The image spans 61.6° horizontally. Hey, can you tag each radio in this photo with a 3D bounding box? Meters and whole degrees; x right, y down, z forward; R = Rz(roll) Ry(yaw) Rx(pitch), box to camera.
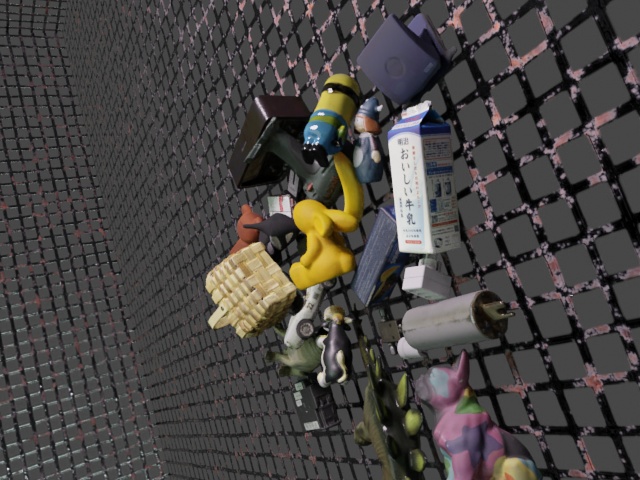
[{"bbox_3d":[-0.112,-0.216,1.204,0.073,0.131,0.229,63,143,23],"label":"radio"}]

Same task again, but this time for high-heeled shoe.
[{"bbox_3d":[-0.083,0.007,1.261,0.145,0.248,0.086,1,68,17],"label":"high-heeled shoe"}]

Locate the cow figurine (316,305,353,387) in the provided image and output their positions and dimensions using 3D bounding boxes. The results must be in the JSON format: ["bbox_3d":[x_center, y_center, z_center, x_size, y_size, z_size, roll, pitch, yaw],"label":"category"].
[{"bbox_3d":[0.032,0.207,1.083,0.098,0.068,0.167,111,159,-67],"label":"cow figurine"}]

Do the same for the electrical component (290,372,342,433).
[{"bbox_3d":[-0.014,0.390,1.298,0.115,0.058,0.134,-34,71,53],"label":"electrical component"}]

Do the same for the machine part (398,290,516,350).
[{"bbox_3d":[0.213,0.133,0.867,0.243,0.079,0.079,-30,74,55],"label":"machine part"}]

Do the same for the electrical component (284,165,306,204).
[{"bbox_3d":[-0.036,-0.143,1.190,0.075,0.048,0.119,46,136,39],"label":"electrical component"}]

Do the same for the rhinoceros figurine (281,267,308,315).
[{"bbox_3d":[-0.079,0.124,1.314,0.191,0.073,0.111,27,132,48],"label":"rhinoceros figurine"}]

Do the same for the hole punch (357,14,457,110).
[{"bbox_3d":[0.134,-0.287,0.859,0.142,0.092,0.116,-43,67,48],"label":"hole punch"}]

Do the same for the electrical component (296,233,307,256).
[{"bbox_3d":[-0.017,0.016,1.210,0.102,0.045,0.078,53,123,32],"label":"electrical component"}]

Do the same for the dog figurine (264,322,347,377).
[{"bbox_3d":[-0.005,0.261,1.233,0.191,0.172,0.121,-2,67,30],"label":"dog figurine"}]

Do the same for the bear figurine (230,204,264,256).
[{"bbox_3d":[-0.173,0.016,1.405,0.120,0.132,0.195,37,110,44],"label":"bear figurine"}]

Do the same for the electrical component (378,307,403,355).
[{"bbox_3d":[0.142,0.174,1.034,0.063,0.021,0.094,-26,76,56],"label":"electrical component"}]

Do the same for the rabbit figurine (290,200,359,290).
[{"bbox_3d":[-0.002,-0.003,1.061,0.162,0.122,0.173,-37,70,58],"label":"rabbit figurine"}]

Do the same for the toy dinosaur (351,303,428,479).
[{"bbox_3d":[0.128,0.328,0.993,0.472,0.105,0.198,-114,20,-47],"label":"toy dinosaur"}]

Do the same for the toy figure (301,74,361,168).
[{"bbox_3d":[0.023,-0.221,0.984,0.082,0.180,0.089,24,154,4],"label":"toy figure"}]

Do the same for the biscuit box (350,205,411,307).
[{"bbox_3d":[0.121,0.029,0.990,0.063,0.059,0.202,52,139,36],"label":"biscuit box"}]

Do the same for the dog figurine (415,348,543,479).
[{"bbox_3d":[0.245,0.286,0.840,0.108,0.192,0.219,67,-154,-67],"label":"dog figurine"}]

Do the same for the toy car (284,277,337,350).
[{"bbox_3d":[-0.019,0.139,1.151,0.073,0.056,0.201,124,171,-73],"label":"toy car"}]

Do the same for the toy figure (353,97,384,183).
[{"bbox_3d":[0.089,-0.182,0.981,0.064,0.058,0.154,3,100,40],"label":"toy figure"}]

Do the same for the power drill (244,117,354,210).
[{"bbox_3d":[-0.047,-0.139,1.095,0.207,0.086,0.232,35,133,-6],"label":"power drill"}]
